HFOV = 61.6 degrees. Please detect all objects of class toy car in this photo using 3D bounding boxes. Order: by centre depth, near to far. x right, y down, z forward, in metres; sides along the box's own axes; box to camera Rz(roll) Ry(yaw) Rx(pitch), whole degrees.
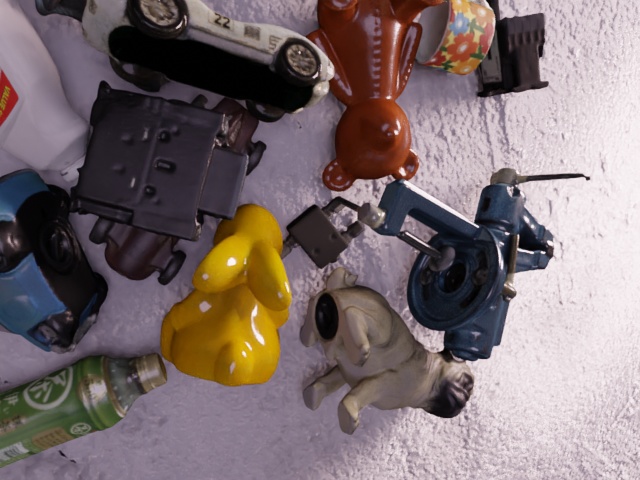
[{"bbox_3d":[-0.083,-0.150,0.435,0.201,0.073,0.056,10,65,-29],"label":"toy car"},{"bbox_3d":[-0.268,0.025,0.475,0.103,0.109,0.161,-12,116,10],"label":"toy car"},{"bbox_3d":[-0.133,-0.048,0.518,0.089,0.053,0.202,38,90,-16],"label":"toy car"}]

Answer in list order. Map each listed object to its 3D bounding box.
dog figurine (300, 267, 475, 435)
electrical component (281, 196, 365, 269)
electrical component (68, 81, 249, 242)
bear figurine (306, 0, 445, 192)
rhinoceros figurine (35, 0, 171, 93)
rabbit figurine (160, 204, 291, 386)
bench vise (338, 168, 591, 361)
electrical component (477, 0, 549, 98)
[{"bbox_3d":[0.087,0.115,0.595,0.190,0.121,0.172,-2,104,-30],"label":"dog figurine"},{"bbox_3d":[-0.001,-0.002,0.577,0.094,0.021,0.063,-39,108,-6],"label":"electrical component"},{"bbox_3d":[-0.132,-0.061,0.461,0.134,0.058,0.114,13,89,-8],"label":"electrical component"},{"bbox_3d":[0.051,-0.146,0.512,0.120,0.132,0.195,-5,96,-10],"label":"bear figurine"},{"bbox_3d":[-0.182,-0.215,0.449,0.112,0.073,0.190,-33,125,6],"label":"rhinoceros figurine"},{"bbox_3d":[-0.083,0.044,0.510,0.122,0.162,0.173,14,78,-6],"label":"rabbit figurine"},{"bbox_3d":[0.142,-0.001,0.555,0.240,0.129,0.223,27,85,-28],"label":"bench vise"},{"bbox_3d":[0.195,-0.213,0.567,0.048,0.075,0.119,-13,101,-12],"label":"electrical component"}]
